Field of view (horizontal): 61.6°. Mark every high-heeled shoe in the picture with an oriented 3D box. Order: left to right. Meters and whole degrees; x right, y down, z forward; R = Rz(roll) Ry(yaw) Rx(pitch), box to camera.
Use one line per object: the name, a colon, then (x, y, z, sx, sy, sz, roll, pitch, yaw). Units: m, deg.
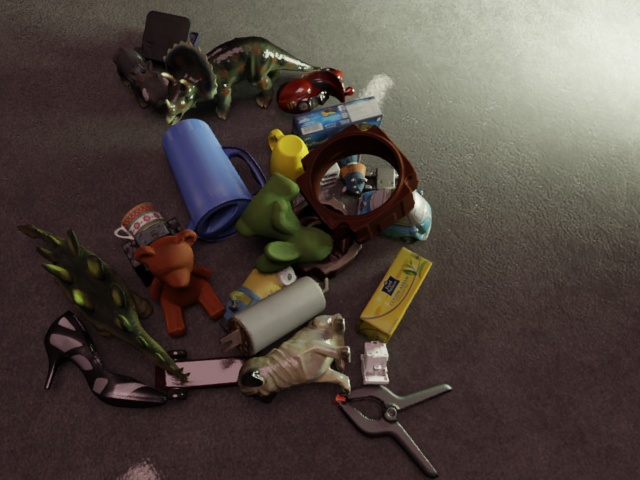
high-heeled shoe: (-0.372, 0.209, 0.946, 0.249, 0.086, 0.145, 9, 63, 4)

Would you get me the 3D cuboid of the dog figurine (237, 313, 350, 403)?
dog figurine: (-0.048, 0.200, 0.953, 0.191, 0.172, 0.121, -3, 108, -3)

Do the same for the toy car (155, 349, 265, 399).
toy car: (-0.190, 0.237, 0.962, 0.202, 0.053, 0.089, -3, 71, -10)

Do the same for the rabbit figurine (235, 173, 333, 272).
rabbit figurine: (-0.058, -0.016, 0.991, 0.170, 0.121, 0.159, 36, 59, 3)

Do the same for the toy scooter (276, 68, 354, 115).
toy scooter: (-0.001, -0.335, 1.223, 0.184, 0.075, 0.135, -33, 45, -23)

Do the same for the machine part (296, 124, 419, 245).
machine part: (0.071, -0.110, 1.039, 0.201, 0.087, 0.201, -34, 65, -1)

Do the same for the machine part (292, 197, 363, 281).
machine part: (-0.002, -0.003, 1.091, 0.179, 0.056, 0.179, 2, 64, -5)

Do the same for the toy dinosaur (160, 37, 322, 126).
toy dinosaur: (-0.177, -0.381, 1.186, 0.405, 0.192, 0.131, -28, 72, -15)

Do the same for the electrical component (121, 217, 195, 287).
electrical component: (-0.304, 0.019, 1.015, 0.115, 0.134, 0.058, -32, 71, -20)

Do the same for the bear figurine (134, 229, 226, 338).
bear figurine: (-0.246, 0.075, 0.958, 0.120, 0.195, 0.132, -23, 69, -18)

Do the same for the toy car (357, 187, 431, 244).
toy car: (0.159, -0.066, 1.108, 0.162, 0.102, 0.109, 14, 63, 0)

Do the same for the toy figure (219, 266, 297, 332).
toy figure: (-0.119, 0.104, 1.018, 0.089, 0.082, 0.180, 38, 70, 14)

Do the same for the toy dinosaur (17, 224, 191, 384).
toy dinosaur: (-0.380, 0.101, 0.936, 0.472, 0.198, 0.105, 36, 70, 14)

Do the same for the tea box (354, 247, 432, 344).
tea box: (0.139, 0.110, 1.024, 0.068, 0.098, 0.169, 31, 68, 11)

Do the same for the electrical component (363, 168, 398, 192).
electrical component: (0.142, -0.126, 1.179, 0.094, 0.021, 0.063, 5, 64, -3)

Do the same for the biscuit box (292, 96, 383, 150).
biscuit box: (0.038, -0.262, 1.214, 0.203, 0.062, 0.059, -17, 68, -11)

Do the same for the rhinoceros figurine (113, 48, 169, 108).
rhinoceros figurine: (-0.393, -0.361, 1.205, 0.073, 0.112, 0.190, -33, 63, -20)

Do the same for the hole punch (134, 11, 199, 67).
hole punch: (-0.356, -0.468, 1.283, 0.142, 0.092, 0.115, 13, 93, -1)

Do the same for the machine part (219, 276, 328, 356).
machine part: (-0.075, 0.132, 0.950, 0.243, 0.079, 0.079, -28, 68, -36)

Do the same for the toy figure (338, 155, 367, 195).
toy figure: (0.067, -0.165, 1.172, 0.058, 0.064, 0.154, 5, 63, -41)
